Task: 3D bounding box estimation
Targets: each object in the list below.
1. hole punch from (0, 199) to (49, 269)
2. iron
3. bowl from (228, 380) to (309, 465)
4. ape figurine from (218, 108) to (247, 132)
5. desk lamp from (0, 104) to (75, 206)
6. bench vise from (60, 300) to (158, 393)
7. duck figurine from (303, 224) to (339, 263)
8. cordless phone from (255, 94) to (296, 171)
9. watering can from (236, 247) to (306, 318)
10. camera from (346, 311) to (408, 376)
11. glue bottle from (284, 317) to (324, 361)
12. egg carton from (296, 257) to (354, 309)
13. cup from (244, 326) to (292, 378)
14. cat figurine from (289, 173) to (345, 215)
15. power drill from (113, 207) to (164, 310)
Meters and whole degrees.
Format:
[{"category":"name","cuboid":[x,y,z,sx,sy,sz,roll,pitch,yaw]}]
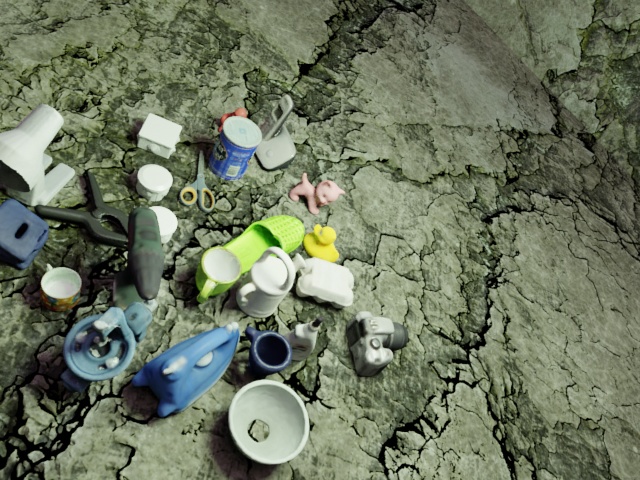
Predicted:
[{"category":"hole punch","cuboid":[-0.601,-0.014,1.139,0.101,0.091,0.108,24,48,-12]},{"category":"iron","cuboid":[-0.233,0.224,1.132,0.118,0.141,0.259,46,47,9]},{"category":"bowl","cuboid":[-0.110,0.370,1.137,0.168,0.074,0.167,16,50,-19]},{"category":"ape figurine","cuboid":[-0.232,-0.332,1.594,0.076,0.092,0.077,-26,71,-40]},{"category":"desk lamp","cuboid":[-0.597,-0.166,1.173,0.118,0.213,0.203,29,47,-7]},{"category":"bench vise","cuboid":[-0.381,0.158,1.044,0.122,0.219,0.207,26,47,-10]},{"category":"duck figurine","cuboid":[0.014,0.005,1.480,0.104,0.086,0.078,45,47,8]},{"category":"cordless phone","cuboid":[-0.110,-0.293,1.570,0.094,0.185,0.147,-12,62,-35]},{"category":"watering can","cuboid":[-0.107,0.082,1.278,0.101,0.194,0.173,36,46,0]},{"category":"camera","cuboid":[0.149,0.240,1.367,0.137,0.100,0.143,6,53,-26]},{"category":"glue bottle","cuboid":[-0.034,0.209,1.236,0.078,0.173,0.037,11,51,-22]},{"category":"egg carton","cuboid":[0.014,0.107,1.414,0.150,0.069,0.107,18,49,-17]},{"category":"cup","cuboid":[-0.126,0.243,1.212,0.117,0.095,0.092,43,47,6]},{"category":"cat figurine","cuboid":[-0.003,-0.135,1.556,0.128,0.117,0.067,33,46,-3]},{"category":"power drill","cuboid":[-0.358,0.060,1.140,0.076,0.208,0.229,5,54,-26]}]
